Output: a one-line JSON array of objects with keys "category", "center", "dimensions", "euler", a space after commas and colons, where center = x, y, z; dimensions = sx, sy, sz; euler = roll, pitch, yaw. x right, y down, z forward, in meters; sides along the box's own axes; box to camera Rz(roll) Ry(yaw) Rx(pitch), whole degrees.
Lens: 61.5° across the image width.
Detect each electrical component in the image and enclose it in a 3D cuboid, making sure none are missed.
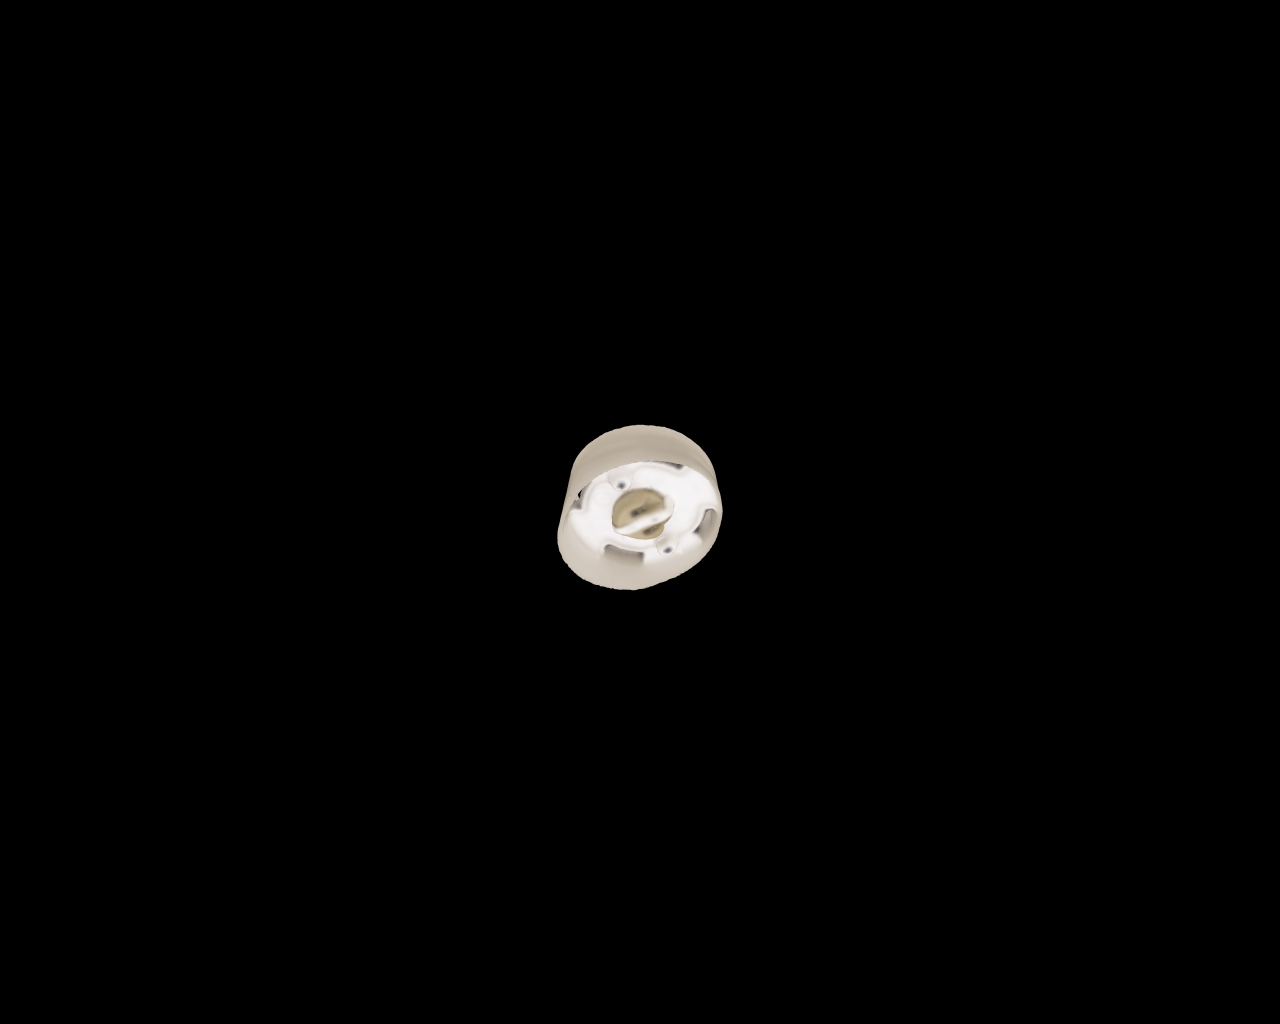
[{"category": "electrical component", "center": [0.001, -0.003, 0.650], "dimensions": [0.099, 0.099, 0.064], "euler": [0, 43, 0]}]
